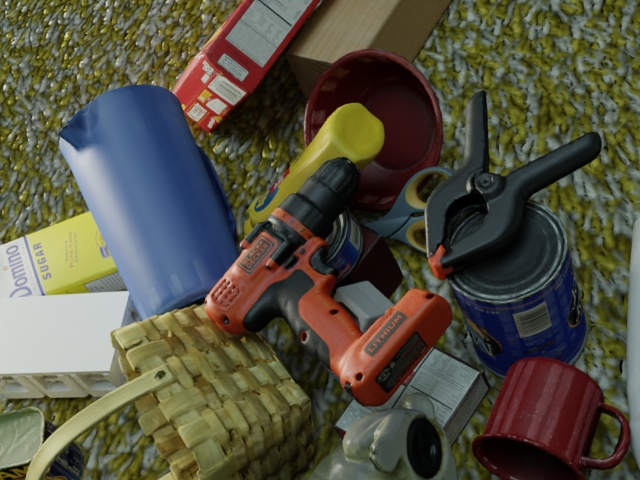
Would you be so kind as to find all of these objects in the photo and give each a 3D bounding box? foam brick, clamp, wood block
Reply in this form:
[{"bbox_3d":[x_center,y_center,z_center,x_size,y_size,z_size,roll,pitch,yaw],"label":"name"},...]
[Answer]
[{"bbox_3d":[0.036,0.024,1.009,0.051,0.078,0.053,27,69,36],"label":"foam brick"},{"bbox_3d":[0.131,-0.047,0.864,0.171,0.039,0.120,-46,51,-13],"label":"clamp"},{"bbox_3d":[0.061,-0.243,1.179,0.090,0.090,0.206,19,65,31],"label":"wood block"}]

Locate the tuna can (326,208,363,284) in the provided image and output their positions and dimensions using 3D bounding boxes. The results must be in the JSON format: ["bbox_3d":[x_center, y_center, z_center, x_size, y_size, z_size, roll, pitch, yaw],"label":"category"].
[{"bbox_3d":[-0.006,0.001,0.969,0.086,0.033,0.086,-13,58,21],"label":"tuna can"}]

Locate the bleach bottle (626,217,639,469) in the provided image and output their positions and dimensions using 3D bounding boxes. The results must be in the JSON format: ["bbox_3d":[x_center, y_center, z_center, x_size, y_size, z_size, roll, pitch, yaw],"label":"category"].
[{"bbox_3d":[0.302,0.097,0.865,0.103,0.068,0.250,-2,59,20],"label":"bleach bottle"}]

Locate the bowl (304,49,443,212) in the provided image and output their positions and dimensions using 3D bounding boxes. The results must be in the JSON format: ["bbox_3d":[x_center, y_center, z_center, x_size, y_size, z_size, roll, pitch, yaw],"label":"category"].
[{"bbox_3d":[0.064,-0.111,1.078,0.162,0.055,0.162,6,101,34],"label":"bowl"}]

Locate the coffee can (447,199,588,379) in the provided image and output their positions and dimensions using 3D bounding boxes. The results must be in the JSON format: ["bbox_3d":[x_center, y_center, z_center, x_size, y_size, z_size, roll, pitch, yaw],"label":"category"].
[{"bbox_3d":[0.166,0.045,0.903,0.103,0.140,0.103,-11,53,14],"label":"coffee can"}]

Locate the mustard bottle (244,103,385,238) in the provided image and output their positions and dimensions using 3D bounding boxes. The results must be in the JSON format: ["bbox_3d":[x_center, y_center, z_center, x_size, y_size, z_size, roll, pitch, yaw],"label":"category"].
[{"bbox_3d":[-0.018,-0.048,1.051,0.192,0.058,0.096,-46,8,34],"label":"mustard bottle"}]

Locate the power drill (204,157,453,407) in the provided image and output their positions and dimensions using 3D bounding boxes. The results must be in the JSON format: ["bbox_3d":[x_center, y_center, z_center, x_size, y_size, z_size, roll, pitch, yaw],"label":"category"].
[{"bbox_3d":[0.017,0.035,0.885,0.188,0.057,0.184,35,83,35],"label":"power drill"}]

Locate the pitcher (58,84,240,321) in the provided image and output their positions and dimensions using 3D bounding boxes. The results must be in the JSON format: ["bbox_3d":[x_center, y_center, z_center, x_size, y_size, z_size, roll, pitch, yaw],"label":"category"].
[{"bbox_3d":[-0.152,-0.024,1.066,0.149,0.145,0.243,-21,65,-13],"label":"pitcher"}]

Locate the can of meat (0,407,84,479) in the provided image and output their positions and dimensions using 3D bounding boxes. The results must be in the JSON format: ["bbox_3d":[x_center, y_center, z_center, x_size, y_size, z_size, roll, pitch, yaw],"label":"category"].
[{"bbox_3d":[-0.284,0.207,1.003,0.102,0.084,0.057,-15,53,11],"label":"can of meat"}]

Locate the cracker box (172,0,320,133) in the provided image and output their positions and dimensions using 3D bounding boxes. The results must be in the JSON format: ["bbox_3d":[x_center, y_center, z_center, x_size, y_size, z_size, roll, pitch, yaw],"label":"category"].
[{"bbox_3d":[-0.067,-0.236,1.181,0.213,0.072,0.164,-57,11,-19],"label":"cracker box"}]

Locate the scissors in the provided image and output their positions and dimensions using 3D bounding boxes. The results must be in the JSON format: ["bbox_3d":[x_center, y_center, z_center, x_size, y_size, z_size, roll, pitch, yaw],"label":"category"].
[{"bbox_3d":[0.058,-0.028,1.045,0.202,0.016,0.096,6,103,23],"label":"scissors"}]

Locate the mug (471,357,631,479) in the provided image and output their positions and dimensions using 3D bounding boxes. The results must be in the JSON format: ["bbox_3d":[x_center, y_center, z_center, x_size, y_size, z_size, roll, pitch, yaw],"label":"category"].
[{"bbox_3d":[0.189,0.149,0.853,0.117,0.093,0.081,5,54,34],"label":"mug"}]

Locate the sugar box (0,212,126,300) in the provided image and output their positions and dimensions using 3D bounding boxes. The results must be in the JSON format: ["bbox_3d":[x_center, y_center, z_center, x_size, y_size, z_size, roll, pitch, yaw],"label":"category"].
[{"bbox_3d":[-0.267,0.024,1.149,0.176,0.048,0.093,-19,52,6],"label":"sugar box"}]

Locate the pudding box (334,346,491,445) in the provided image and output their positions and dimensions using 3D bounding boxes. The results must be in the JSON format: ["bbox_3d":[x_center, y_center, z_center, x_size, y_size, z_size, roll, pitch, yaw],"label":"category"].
[{"bbox_3d":[0.081,0.146,0.932,0.090,0.039,0.113,27,72,31],"label":"pudding box"}]
